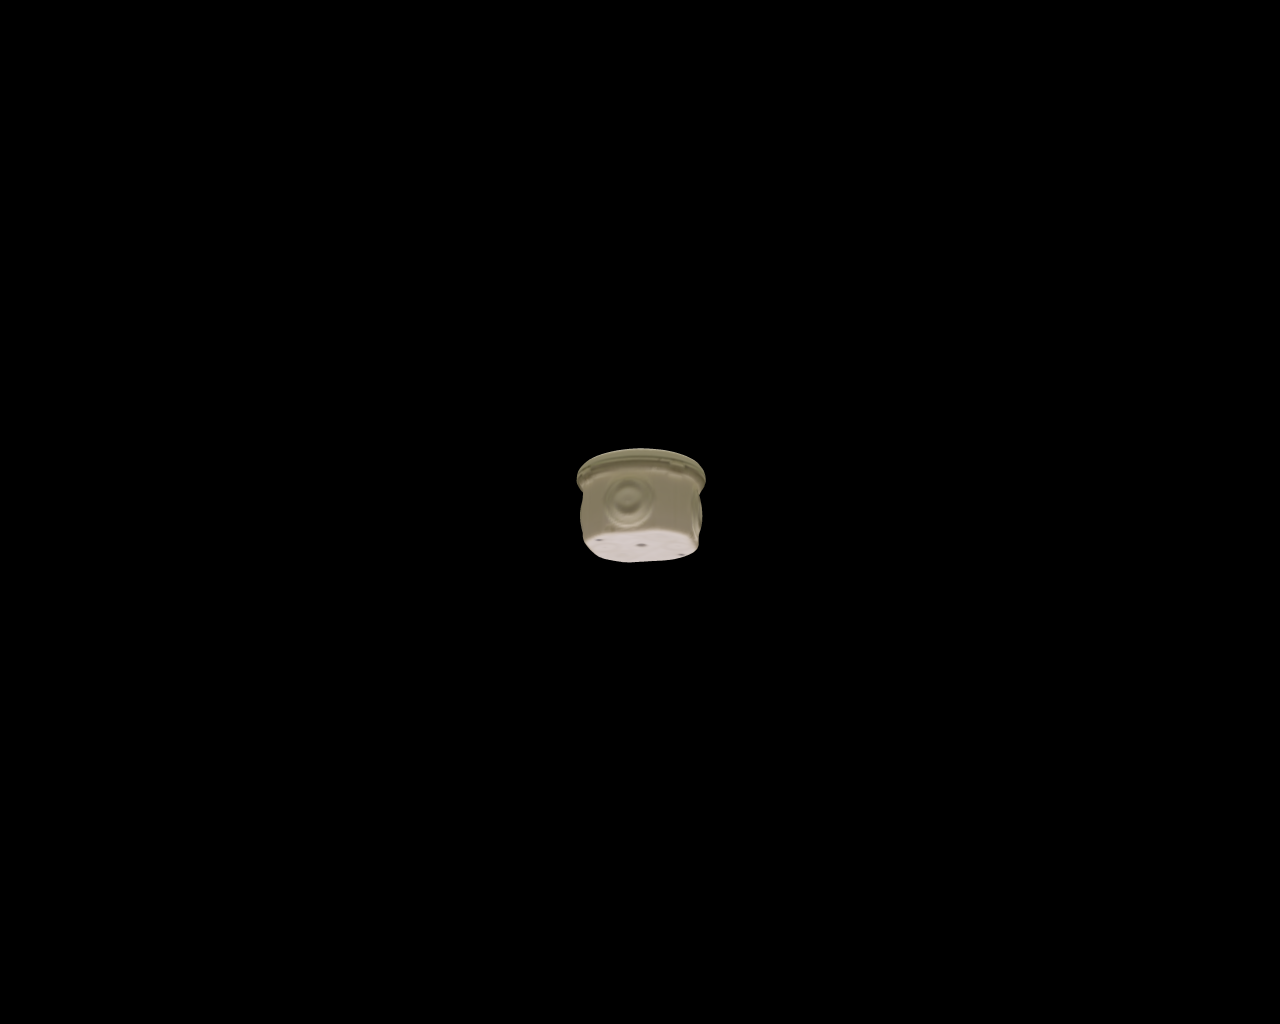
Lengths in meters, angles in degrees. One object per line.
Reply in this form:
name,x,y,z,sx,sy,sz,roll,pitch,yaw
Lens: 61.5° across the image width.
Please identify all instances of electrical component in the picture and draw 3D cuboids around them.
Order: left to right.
electrical component,0.001,-0.003,0.650,0.080,0.051,0.080,0,-19,0
